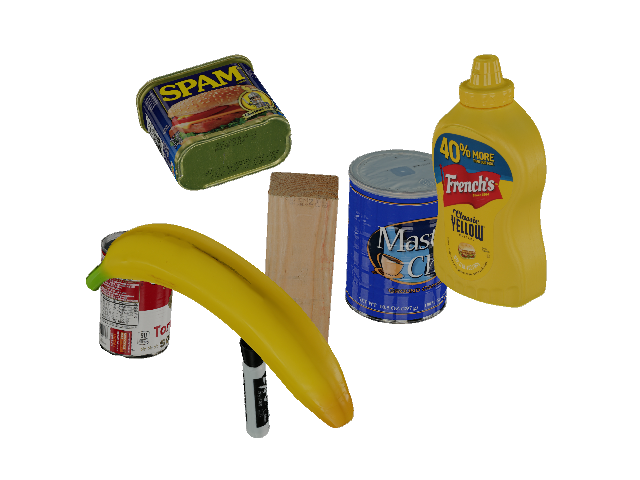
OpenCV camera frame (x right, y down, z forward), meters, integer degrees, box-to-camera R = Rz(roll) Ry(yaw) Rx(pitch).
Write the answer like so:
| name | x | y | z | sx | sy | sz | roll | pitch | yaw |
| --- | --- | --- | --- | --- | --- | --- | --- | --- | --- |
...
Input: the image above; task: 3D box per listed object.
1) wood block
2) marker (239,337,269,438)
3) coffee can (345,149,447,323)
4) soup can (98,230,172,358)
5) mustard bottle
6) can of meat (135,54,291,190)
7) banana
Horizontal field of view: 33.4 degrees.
| name | x | y | z | sx | sy | sz | roll | pitch | yaw |
| --- | --- | --- | --- | --- | --- | --- | --- | --- | --- |
| wood block | -0.027 | 0.023 | 1.401 | 0.090 | 0.206 | 0.091 | 4 | 24 | -1 |
| marker | -0.050 | 0.111 | 0.821 | 0.020 | 0.020 | 0.121 | 0 | -43 | -1 |
| coffee can | 0.077 | -0.005 | 1.038 | 0.103 | 0.140 | 0.103 | 1 | 27 | -1 |
| soup can | -0.172 | 0.050 | 0.991 | 0.068 | 0.102 | 0.068 | 6 | 21 | -2 |
| mustard bottle | 0.129 | -0.049 | 0.826 | 0.058 | 0.192 | 0.096 | -22 | 30 | -34 |
| can of meat | -0.083 | -0.092 | 0.846 | 0.102 | 0.057 | 0.084 | -20 | 51 | -17 |
| banana | -0.057 | 0.038 | 0.638 | 0.198 | 0.070 | 0.037 | 28 | 41 | 22 |
